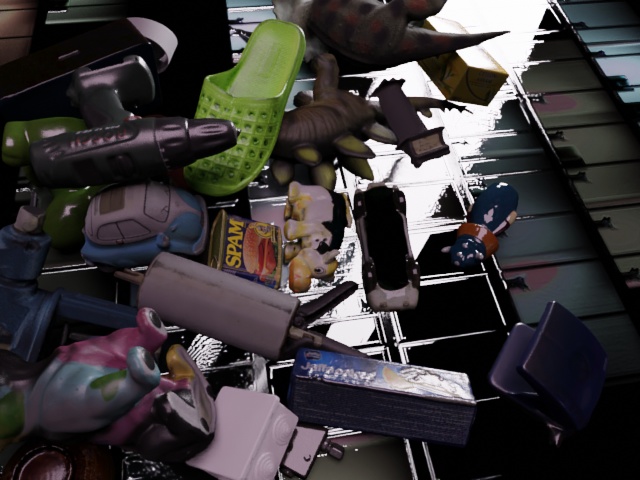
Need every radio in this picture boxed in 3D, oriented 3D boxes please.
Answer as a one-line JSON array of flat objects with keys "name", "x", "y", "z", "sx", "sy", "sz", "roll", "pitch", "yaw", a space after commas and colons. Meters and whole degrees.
[{"name": "radio", "x": -0.358, "y": -0.222, "z": 0.806, "sx": 0.229, "sy": 0.131, "sz": 0.073, "roll": -31, "pitch": 64, "yaw": -20}]

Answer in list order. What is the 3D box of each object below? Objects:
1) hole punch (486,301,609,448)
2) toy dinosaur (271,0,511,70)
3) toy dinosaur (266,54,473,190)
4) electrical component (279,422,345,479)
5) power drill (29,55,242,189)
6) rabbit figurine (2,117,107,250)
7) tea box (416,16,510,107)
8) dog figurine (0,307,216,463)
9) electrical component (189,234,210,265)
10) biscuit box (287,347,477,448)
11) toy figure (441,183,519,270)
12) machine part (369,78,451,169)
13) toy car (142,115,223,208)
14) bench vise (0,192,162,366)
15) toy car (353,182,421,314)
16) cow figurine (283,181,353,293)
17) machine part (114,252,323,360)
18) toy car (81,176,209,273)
[{"name": "hole punch", "x": 0.276, "y": 0.148, "z": 0.627, "sx": 0.116, "sy": 0.092, "sz": 0.142, "roll": 32, "pitch": 58, "yaw": 12}, {"name": "toy dinosaur", "x": 0.075, "y": -0.340, "z": 0.861, "sx": 0.405, "sy": 0.131, "sz": 0.192, "roll": 34, "pitch": 94, "yaw": 29}, {"name": "toy dinosaur", "x": 0.021, "y": -0.174, "z": 0.818, "sx": 0.471, "sy": 0.105, "sz": 0.199, "roll": -24, "pitch": 69, "yaw": -20}, {"name": "electrical component", "x": -0.022, "y": 0.231, "z": 0.596, "sx": 0.094, "sy": 0.021, "sz": 0.063, "roll": 23, "pitch": 59, "yaw": 11}, {"name": "power drill", "x": -0.228, "y": -0.145, "z": 0.662, "sx": 0.232, "sy": 0.085, "sz": 0.207, "roll": -18, "pitch": 52, "yaw": -10}, {"name": "rabbit figurine", "x": -0.335, "y": -0.070, "z": 0.741, "sx": 0.159, "sy": 0.121, "sz": 0.170, "roll": -9, "pitch": 76, "yaw": -17}, {"name": "tea box", "x": 0.224, "y": -0.303, "z": 0.901, "sx": 0.098, "sy": 0.068, "sz": 0.170, "roll": -3, "pitch": 48, "yaw": -31}, {"name": "dog figurine", "x": -0.235, "y": 0.168, "z": 0.525, "sx": 0.219, "sy": 0.191, "sz": 0.109, "roll": -25, "pitch": 30, "yaw": 3}, {"name": "electrical component", "x": -0.181, "y": 0.018, "z": 0.711, "sx": 0.078, "sy": 0.045, "sz": 0.102, "roll": -4, "pitch": 57, "yaw": -3}, {"name": "biscuit box", "x": 0.065, "y": 0.174, "z": 0.602, "sx": 0.203, "sy": 0.062, "sz": 0.059, "roll": 9, "pitch": 21, "yaw": 2}, {"name": "toy figure", "x": 0.227, "y": -0.014, "z": 0.745, "sx": 0.057, "sy": 0.064, "sz": 0.154, "roll": 46, "pitch": 65, "yaw": -18}, {"name": "machine part", "x": 0.129, "y": -0.171, "z": 0.779, "sx": 0.084, "sy": 0.039, "sz": 0.139, "roll": -27, "pitch": 79, "yaw": -24}, {"name": "toy car", "x": -0.214, "y": -0.111, "z": 0.789, "sx": 0.089, "sy": 0.053, "sz": 0.202, "roll": -17, "pitch": 58, "yaw": -34}, {"name": "bench vise", "x": -0.291, "y": 0.079, "z": 0.603, "sx": 0.240, "sy": 0.129, "sz": 0.223, "roll": 19, "pitch": 93, "yaw": -20}, {"name": "toy car", "x": 0.088, "y": 0.004, "z": 0.729, "sx": 0.074, "sy": 0.056, "sz": 0.202, "roll": -6, "pitch": 56, "yaw": 1}, {"name": "cow figurine", "x": -0.002, "y": 0.000, "z": 0.719, "sx": 0.098, "sy": 0.068, "sz": 0.167, "roll": 4, "pitch": 53, "yaw": -9}, {"name": "machine part", "x": -0.112, "y": 0.074, "z": 0.608, "sx": 0.243, "sy": 0.079, "sz": 0.079, "roll": 18, "pitch": 58, "yaw": 2}, {"name": "toy car", "x": -0.224, "y": -0.027, "z": 0.656, "sx": 0.162, "sy": 0.102, "sz": 0.109, "roll": -8, "pitch": 55, "yaw": 4}]
